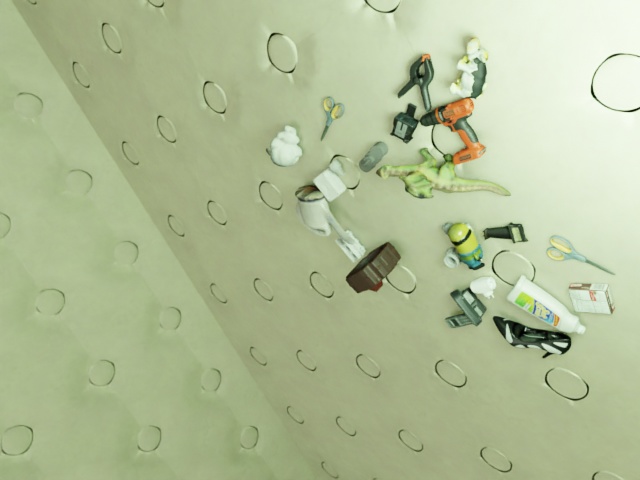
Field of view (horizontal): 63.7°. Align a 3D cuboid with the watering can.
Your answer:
[{"bbox_3d":[0.006,-0.107,2.118,0.350,0.105,0.220,21,135,47],"label":"watering can"}]

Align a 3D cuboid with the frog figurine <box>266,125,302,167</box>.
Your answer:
[{"bbox_3d":[-0.129,-0.369,2.047,0.136,0.126,0.156,24,138,-21],"label":"frog figurine"}]

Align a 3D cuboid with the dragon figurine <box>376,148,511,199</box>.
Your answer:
[{"bbox_3d":[0.362,-0.175,1.613,0.413,0.246,0.119,24,131,32],"label":"dragon figurine"}]
